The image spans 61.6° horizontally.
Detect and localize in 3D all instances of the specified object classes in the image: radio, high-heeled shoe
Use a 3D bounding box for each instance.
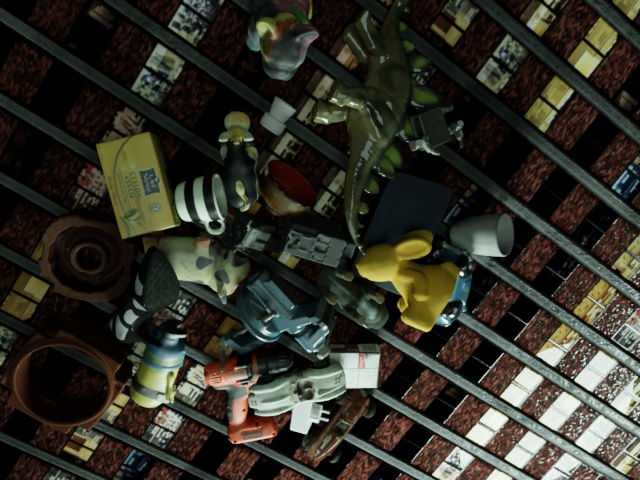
[{"bbox_3d":[0.148,-0.021,1.037,0.131,0.073,0.229,19,103,-11],"label":"radio"},{"bbox_3d":[-0.339,0.096,0.986,0.145,0.086,0.248,25,121,25],"label":"high-heeled shoe"}]

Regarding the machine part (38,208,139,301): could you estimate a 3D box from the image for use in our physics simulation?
[{"bbox_3d":[-0.426,0.028,0.998,0.179,0.056,0.179,-2,109,-7],"label":"machine part"}]

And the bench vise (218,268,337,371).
[{"bbox_3d":[-0.096,0.168,1.052,0.241,0.129,0.223,-33,119,26],"label":"bench vise"}]

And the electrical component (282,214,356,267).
[{"bbox_3d":[-0.002,-0.003,1.003,0.134,0.115,0.058,15,110,-11],"label":"electrical component"}]

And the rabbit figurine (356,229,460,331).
[{"bbox_3d":[0.153,0.060,0.967,0.173,0.122,0.162,28,111,4],"label":"rabbit figurine"}]

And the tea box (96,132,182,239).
[{"bbox_3d":[-0.316,-0.095,0.945,0.098,0.068,0.169,-16,94,-2],"label":"tea box"}]

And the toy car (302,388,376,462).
[{"bbox_3d":[0.040,0.408,1.173,0.089,0.053,0.202,32,101,-18],"label":"toy car"}]

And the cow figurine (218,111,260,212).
[{"bbox_3d":[-0.146,-0.139,0.952,0.068,0.098,0.167,-5,111,-1],"label":"cow figurine"}]

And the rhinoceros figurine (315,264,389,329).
[{"bbox_3d":[0.066,0.117,1.048,0.190,0.112,0.073,38,80,-28],"label":"rhinoceros figurine"}]

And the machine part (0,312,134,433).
[{"bbox_3d":[-0.491,0.261,1.050,0.201,0.087,0.201,37,102,-16],"label":"machine part"}]

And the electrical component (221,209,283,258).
[{"bbox_3d":[-0.120,-0.008,1.018,0.119,0.048,0.074,13,109,-54],"label":"electrical component"}]

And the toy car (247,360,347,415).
[{"bbox_3d":[-0.045,0.297,1.079,0.202,0.056,0.073,-13,109,-12],"label":"toy car"}]

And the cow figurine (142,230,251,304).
[{"bbox_3d":[-0.229,0.048,1.010,0.195,0.085,0.127,3,109,-4],"label":"cow figurine"}]

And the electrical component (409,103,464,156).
[{"bbox_3d":[0.194,-0.182,0.894,0.102,0.045,0.078,-19,102,-25],"label":"electrical component"}]

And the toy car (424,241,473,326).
[{"bbox_3d":[0.251,0.080,1.065,0.109,0.103,0.161,23,107,31],"label":"toy car"}]

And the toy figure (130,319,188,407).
[{"bbox_3d":[-0.319,0.245,1.067,0.089,0.082,0.180,14,108,-13],"label":"toy figure"}]

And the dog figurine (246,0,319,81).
[{"bbox_3d":[-0.054,-0.349,0.833,0.108,0.219,0.191,8,107,-12],"label":"dog figurine"}]

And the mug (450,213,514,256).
[{"bbox_3d":[0.315,-0.017,1.046,0.107,0.109,0.080,0,121,39],"label":"mug"}]

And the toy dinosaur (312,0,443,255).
[{"bbox_3d":[0.096,-0.217,0.921,0.198,0.105,0.471,20,88,-16],"label":"toy dinosaur"}]
